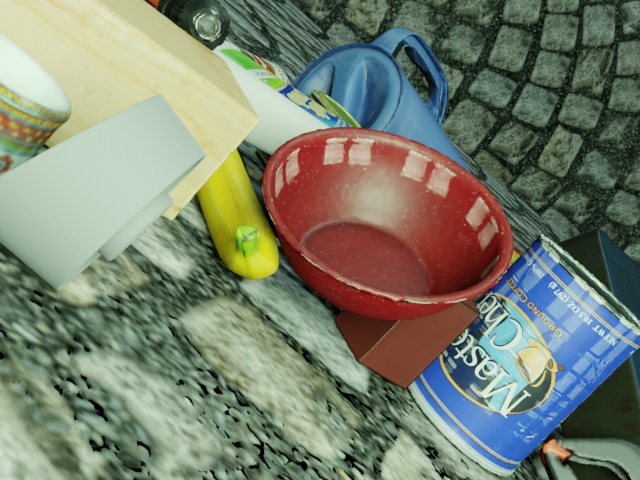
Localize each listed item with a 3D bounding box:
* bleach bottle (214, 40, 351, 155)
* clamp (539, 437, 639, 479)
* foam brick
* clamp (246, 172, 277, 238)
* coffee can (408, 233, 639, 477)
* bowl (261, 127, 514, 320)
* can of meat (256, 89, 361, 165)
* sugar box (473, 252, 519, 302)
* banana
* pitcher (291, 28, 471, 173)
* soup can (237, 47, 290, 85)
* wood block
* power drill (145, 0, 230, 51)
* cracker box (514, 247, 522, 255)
[{"bbox_3d":[-0.008,-0.085,0.901,0.251,0.068,0.102,32,14,15],"label":"bleach bottle"},{"bbox_3d":[0.239,0.189,0.758,0.171,0.120,0.039,43,-19,13],"label":"clamp"},{"bbox_3d":[0.060,0.053,0.736,0.051,0.078,0.053,34,17,-35],"label":"foam brick"},{"bbox_3d":[-0.005,0.001,0.806,0.210,0.036,0.164,44,12,22],"label":"clamp"},{"bbox_3d":[0.144,0.081,0.749,0.102,0.140,0.103,40,13,-11],"label":"coffee can"},{"bbox_3d":[0.036,-0.002,0.669,0.162,0.055,0.162,12,40,-10],"label":"bowl"},{"bbox_3d":[-0.002,-0.081,0.987,0.057,0.084,0.102,32,16,-38],"label":"can of meat"},{"bbox_3d":[0.177,0.068,1.009,0.176,0.093,0.048,41,13,-9],"label":"sugar box"},{"bbox_3d":[-0.058,-0.029,0.696,0.037,0.070,0.198,-9,34,-15],"label":"banana"},{"bbox_3d":[0.080,-0.103,1.139,0.242,0.149,0.145,38,38,-53],"label":"pitcher"},{"bbox_3d":[-0.073,-0.147,1.032,0.068,0.068,0.102,44,12,9],"label":"soup can"},{"bbox_3d":[-0.148,-0.111,0.627,0.205,0.090,0.091,34,15,-35],"label":"wood block"},{"bbox_3d":[-0.152,-0.215,0.806,0.187,0.057,0.185,45,-4,-23],"label":"power drill"},{"bbox_3d":[0.229,0.081,1.167,0.164,0.072,0.214,28,19,-47],"label":"cracker box"}]
